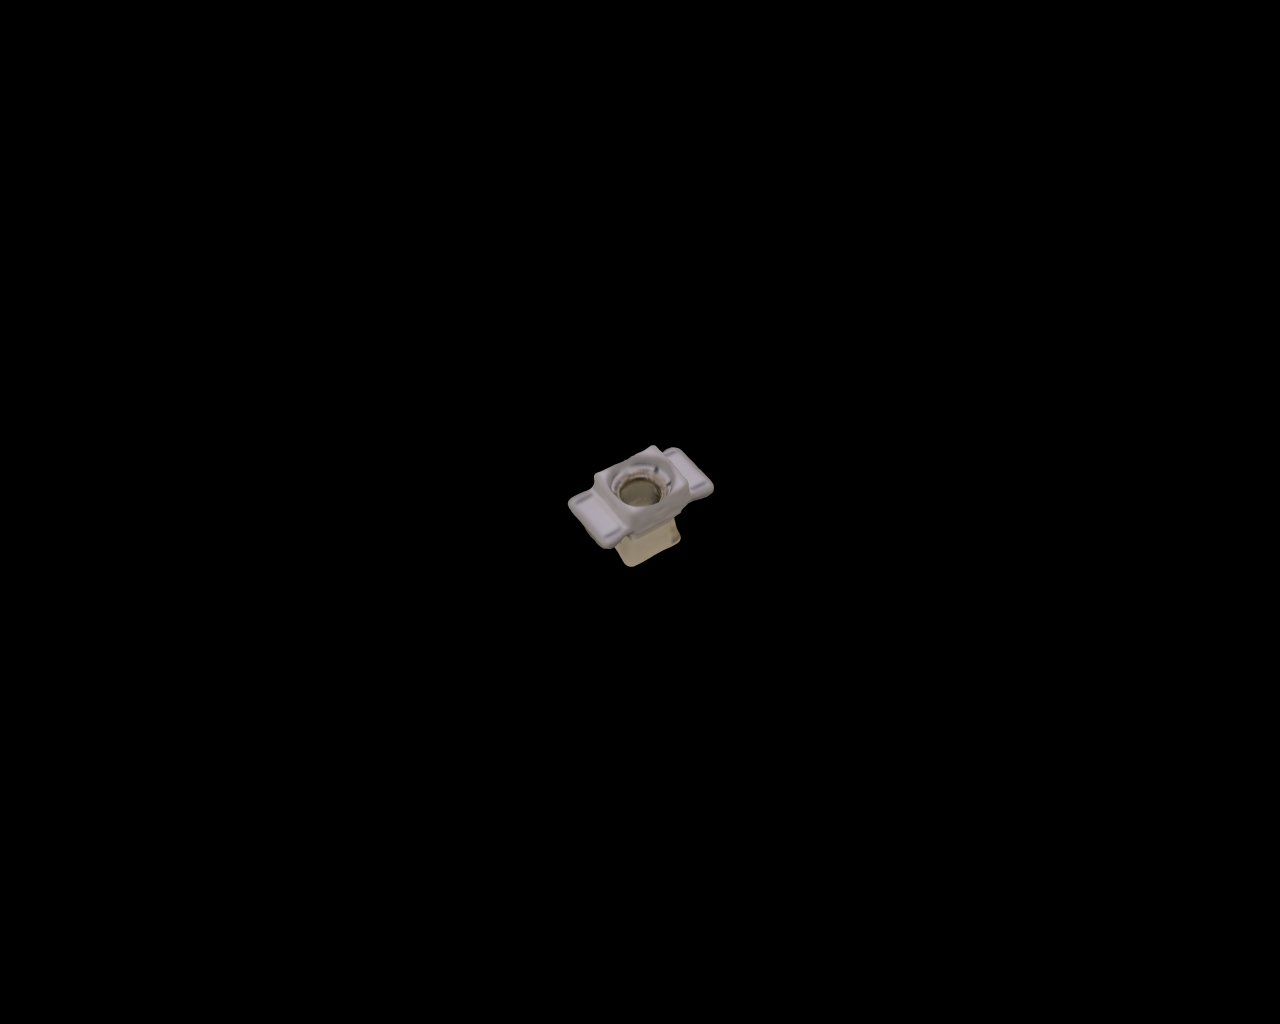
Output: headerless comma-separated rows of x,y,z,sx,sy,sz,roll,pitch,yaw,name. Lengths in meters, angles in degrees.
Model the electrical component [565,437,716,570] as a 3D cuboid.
0.001,-0.003,0.650,0.081,0.042,0.063,-27,-33,-19,electrical component
